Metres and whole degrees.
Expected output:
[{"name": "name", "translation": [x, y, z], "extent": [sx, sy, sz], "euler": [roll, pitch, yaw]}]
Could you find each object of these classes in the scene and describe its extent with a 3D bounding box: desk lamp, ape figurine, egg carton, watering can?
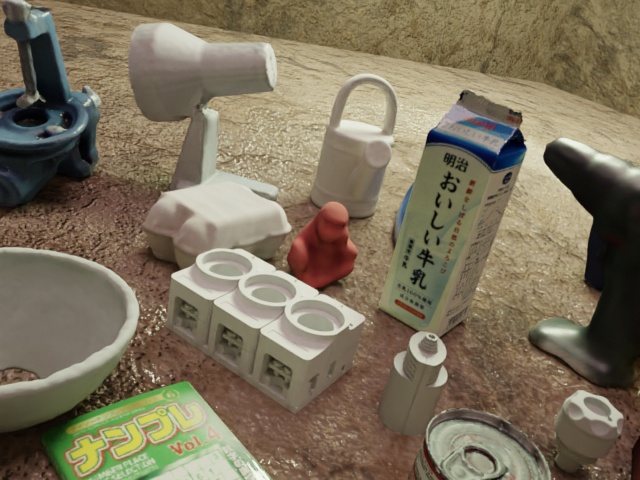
[{"name": "desk lamp", "translation": [-0.143, -0.160, 0.743], "extent": [0.203, 0.213, 0.118], "euler": [14, 25, 2]}, {"name": "ape figurine", "translation": [0.006, 0.002, 0.625], "extent": [0.078, 0.092, 0.076], "euler": [9, 26, -9]}, {"name": "egg carton", "translation": [-0.110, -0.014, 0.627], "extent": [0.107, 0.069, 0.151], "euler": [29, 29, 30]}, {"name": "watering can", "translation": [0.058, -0.135, 0.814], "extent": [0.101, 0.194, 0.172], "euler": [-6, 31, -35]}]

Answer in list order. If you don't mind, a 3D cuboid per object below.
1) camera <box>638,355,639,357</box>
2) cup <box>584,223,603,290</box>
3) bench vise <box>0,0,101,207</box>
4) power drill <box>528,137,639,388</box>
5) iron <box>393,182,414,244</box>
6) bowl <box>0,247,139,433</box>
[{"name": "camera", "translation": [0.392, 0.078, 0.648], "extent": [0.137, 0.101, 0.142], "euler": [0, 28, -26]}, {"name": "cup", "translation": [0.410, 0.028, 0.767], "extent": [0.117, 0.095, 0.092], "euler": [31, 31, 33]}, {"name": "bench vise", "translation": [-0.327, -0.169, 0.665], "extent": [0.122, 0.220, 0.207], "euler": [6, 26, -14]}, {"name": "power drill", "translation": [0.294, 0.030, 0.574], "extent": [0.076, 0.208, 0.228], "euler": [-12, 35, -42]}, {"name": "iron", "translation": [0.169, -0.052, 0.760], "extent": [0.118, 0.141, 0.258], "euler": [16, 25, 6]}, {"name": "bowl", "translation": [-0.212, 0.075, 0.389], "extent": [0.167, 0.075, 0.167], "euler": [11, 25, -5]}]
